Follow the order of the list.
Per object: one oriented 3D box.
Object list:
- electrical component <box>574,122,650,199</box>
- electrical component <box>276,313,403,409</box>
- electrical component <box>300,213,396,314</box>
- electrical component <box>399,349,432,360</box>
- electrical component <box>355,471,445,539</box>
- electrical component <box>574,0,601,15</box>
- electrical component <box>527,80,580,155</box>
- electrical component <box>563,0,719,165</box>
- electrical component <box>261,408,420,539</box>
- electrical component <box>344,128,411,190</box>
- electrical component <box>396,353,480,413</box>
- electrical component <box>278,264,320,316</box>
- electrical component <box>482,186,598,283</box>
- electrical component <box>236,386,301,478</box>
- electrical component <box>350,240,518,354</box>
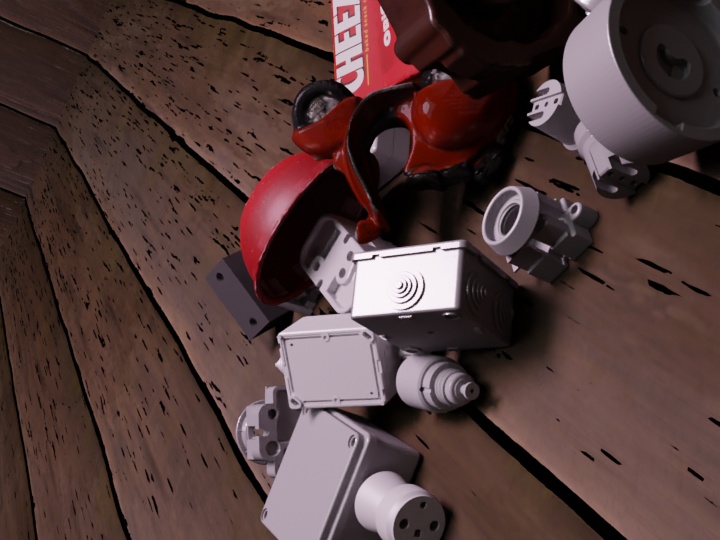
[{"bbox_3d":[0.161,-0.074,0.684,0.040,0.040,0.046,-45,40,39],"label":"electrical component"},{"bbox_3d":[-0.018,0.068,0.834,0.096,0.061,0.061,-5,101,22],"label":"electrical component"},{"bbox_3d":[0.000,0.000,0.897,0.053,0.059,0.095,-59,41,17],"label":"electrical component"},{"bbox_3d":[0.046,0.040,0.814,0.040,0.040,0.078,-16,56,58],"label":"electrical component"},{"bbox_3d":[0.028,0.168,0.745,0.055,0.045,0.045,13,82,63],"label":"electrical component"},{"bbox_3d":[0.181,-0.207,0.748,0.078,0.040,0.040,-59,28,19],"label":"electrical component"},{"bbox_3d":[0.143,-0.105,0.734,0.040,0.046,0.040,-43,36,41],"label":"electrical component"},{"bbox_3d":[0.169,-0.113,0.628,0.060,0.108,0.108,-33,42,58],"label":"electrical component"},{"bbox_3d":[-0.017,0.166,0.818,0.109,0.056,0.108,19,87,64],"label":"electrical component"},{"bbox_3d":[-0.003,-0.113,0.982,0.066,0.077,0.047,-37,40,47],"label":"electrical component"},{"bbox_3d":[0.058,0.081,0.759,0.078,0.040,0.040,2,72,62],"label":"electrical component"},{"bbox_3d":[-0.068,-0.007,1.048,0.050,0.056,0.089,-53,30,27],"label":"electrical component"},{"bbox_3d":[0.115,-0.026,0.715,0.066,0.055,0.048,-49,32,34],"label":"electrical component"},{"bbox_3d":[-0.075,0.142,0.943,0.057,0.058,0.078,-17,73,61],"label":"electrical component"},{"bbox_3d":[0.051,0.022,0.737,0.100,0.100,0.048,-7,66,31],"label":"electrical component"}]
